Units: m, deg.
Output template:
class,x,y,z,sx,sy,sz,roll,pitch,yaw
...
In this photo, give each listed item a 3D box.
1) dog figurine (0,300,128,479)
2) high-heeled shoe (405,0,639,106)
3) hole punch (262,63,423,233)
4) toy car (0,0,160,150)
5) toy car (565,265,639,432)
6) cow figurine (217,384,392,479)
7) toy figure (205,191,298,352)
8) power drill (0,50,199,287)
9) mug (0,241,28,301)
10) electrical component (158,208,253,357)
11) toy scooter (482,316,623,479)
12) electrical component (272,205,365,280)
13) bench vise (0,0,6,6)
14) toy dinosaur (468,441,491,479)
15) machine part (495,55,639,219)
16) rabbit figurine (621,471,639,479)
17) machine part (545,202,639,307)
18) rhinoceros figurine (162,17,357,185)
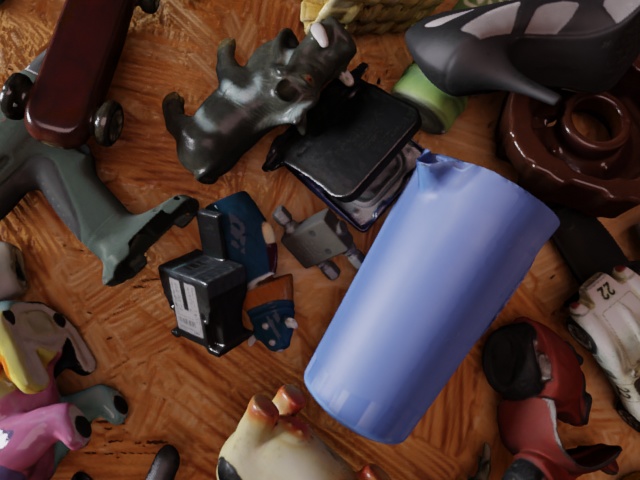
class,x,y,z,sx,sy,sz,roll,pitch,yaw
dog figurine,-0.303,0.181,0.475,0.219,0.108,0.191,-35,90,-1
high-heeled shoe,0.197,-0.190,0.478,0.249,0.086,0.145,-36,58,-27
hole punch,0.033,-0.083,0.517,0.142,0.092,0.116,-49,59,-1
toy car,-0.201,-0.172,0.470,0.089,0.053,0.202,12,73,-8
toy car,0.302,0.113,0.505,0.073,0.056,0.201,-38,107,-4
cow figurine,-0.004,0.224,0.417,0.195,0.085,0.127,40,106,18
toy figure,-0.060,0.030,0.513,0.058,0.064,0.154,-24,93,-38
power drill,-0.214,-0.075,0.501,0.207,0.086,0.232,42,78,-4
mug,-0.331,0.032,0.483,0.107,0.109,0.081,-12,78,-18
electrical component,-0.103,0.036,0.481,0.075,0.048,0.119,17,120,36
toy scooter,0.224,0.167,0.503,0.135,0.075,0.184,10,69,-24
electrical component,-0.001,-0.002,0.511,0.063,0.021,0.094,-26,115,37
bench vise,-0.361,-0.339,0.479,0.223,0.129,0.240,39,104,-7
toy dinosaur,-0.032,0.338,0.478,0.471,0.105,0.198,-21,84,-9
machine part,0.256,-0.106,0.512,0.179,0.056,0.179,1,70,-2
rabbit figurine,0.313,0.309,0.456,0.122,0.173,0.162,-24,84,-7
machine part,0.267,0.019,0.535,0.084,0.039,0.139,-30,90,2
rhinoceros figurine,-0.054,-0.132,0.488,0.190,0.073,0.112,-38,48,2
